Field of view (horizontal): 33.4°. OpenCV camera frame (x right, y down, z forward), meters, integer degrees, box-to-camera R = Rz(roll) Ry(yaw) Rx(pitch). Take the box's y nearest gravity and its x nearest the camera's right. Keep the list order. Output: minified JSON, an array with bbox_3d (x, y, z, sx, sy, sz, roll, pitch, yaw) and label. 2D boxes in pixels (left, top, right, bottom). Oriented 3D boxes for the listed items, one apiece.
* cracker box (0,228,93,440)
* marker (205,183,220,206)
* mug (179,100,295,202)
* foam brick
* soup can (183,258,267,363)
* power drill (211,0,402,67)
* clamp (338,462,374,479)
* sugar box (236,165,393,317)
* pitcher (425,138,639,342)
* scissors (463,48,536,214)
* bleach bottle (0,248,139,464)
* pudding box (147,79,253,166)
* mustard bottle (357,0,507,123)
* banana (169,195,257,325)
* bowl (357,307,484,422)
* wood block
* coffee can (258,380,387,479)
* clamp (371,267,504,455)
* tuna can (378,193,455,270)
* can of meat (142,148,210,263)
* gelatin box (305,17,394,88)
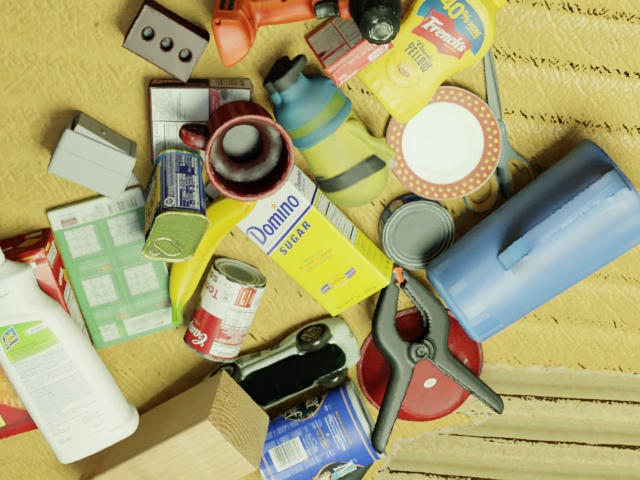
[{"bbox_3d":[-0.352,0.113,1.207,0.164,0.072,0.214,-16,112,-2],"label":"cracker box"},{"bbox_3d":[-0.137,-0.039,1.204,0.020,0.020,0.121,38,102,-20],"label":"marker"},{"bbox_3d":[-0.090,-0.099,1.109,0.117,0.081,0.093,10,111,-16],"label":"mug"},{"bbox_3d":[-0.160,-0.209,1.115,0.078,0.051,0.053,28,106,-18],"label":"foam brick"},{"bbox_3d":[-0.109,0.081,1.229,0.068,0.068,0.102,19,108,-15],"label":"soup can"},{"bbox_3d":[-0.011,-0.225,1.068,0.187,0.184,0.057,-11,120,5],"label":"power drill"},{"bbox_3d":[0.043,0.329,1.366,0.171,0.039,0.120,-33,107,12],"label":"clamp"},{"bbox_3d":[-0.008,0.002,1.210,0.093,0.048,0.176,-34,116,31],"label":"sugar box"},{"bbox_3d":[0.241,0.005,1.191,0.243,0.145,0.149,-36,125,4],"label":"pitcher"},{"bbox_3d":[0.187,-0.113,1.221,0.096,0.016,0.201,-26,113,3],"label":"scissors"},{"bbox_3d":[-0.293,0.114,1.145,0.102,0.068,0.251,-25,111,-5],"label":"bleach bottle"},{"bbox_3d":[-0.129,-0.127,1.160,0.113,0.039,0.090,0,113,-6],"label":"pudding box"},{"bbox_3d":[0.130,-0.220,1.146,0.192,0.058,0.096,-40,99,8],"label":"mustard bottle"},{"bbox_3d":[-0.124,0.005,1.189,0.037,0.070,0.198,3,132,-39],"label":"banana"},{"bbox_3d":[0.128,0.164,1.303,0.162,0.055,0.162,-3,112,-7],"label":"bowl"},{"bbox_3d":[-0.171,0.250,1.245,0.206,0.090,0.090,-30,114,23],"label":"wood block"},{"bbox_3d":[-0.004,0.245,1.290,0.140,0.103,0.103,-26,113,3],"label":"coffee can"},{"bbox_3d":[0.106,0.137,1.236,0.164,0.036,0.210,-23,92,-12],"label":"clamp"},{"bbox_3d":[0.112,-0.011,1.242,0.086,0.034,0.086,-3,112,-7],"label":"tuna can"},{"bbox_3d":[-0.156,-0.037,1.145,0.057,0.084,0.102,6,148,-20],"label":"can of meat"},{"bbox_3d":[0.030,-0.207,1.121,0.073,0.089,0.030,-36,125,7],"label":"gelatin box"}]
